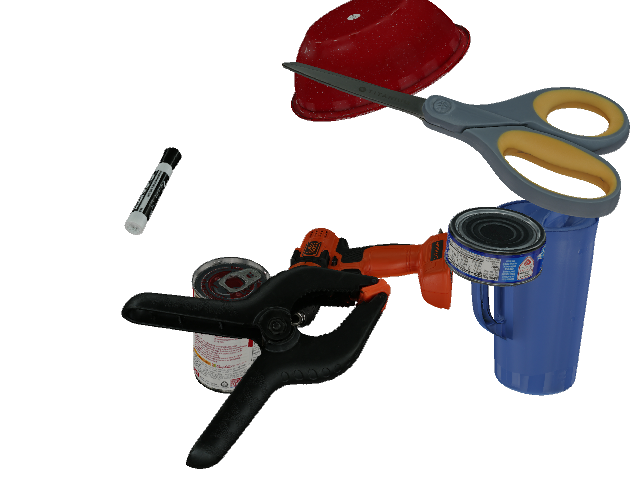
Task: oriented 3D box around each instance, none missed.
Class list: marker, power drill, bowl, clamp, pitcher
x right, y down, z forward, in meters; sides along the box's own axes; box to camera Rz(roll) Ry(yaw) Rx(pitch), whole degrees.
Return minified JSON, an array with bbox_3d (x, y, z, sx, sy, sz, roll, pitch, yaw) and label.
[{"bbox_3d":[-0.169,-0.053,1.087,0.020,0.020,0.121,0,44,20],"label":"marker"},{"bbox_3d":[0.054,0.040,1.202,0.188,0.057,0.184,1,29,10],"label":"power drill"},{"bbox_3d":[0.039,-0.163,0.887,0.162,0.055,0.162,-20,27,11],"label":"bowl"},{"bbox_3d":[-0.039,0.056,0.686,0.171,0.120,0.039,-28,-15,-22],"label":"clamp"},{"bbox_3d":[0.278,0.076,1.394,0.149,0.243,0.144,5,20,16],"label":"pitcher"}]

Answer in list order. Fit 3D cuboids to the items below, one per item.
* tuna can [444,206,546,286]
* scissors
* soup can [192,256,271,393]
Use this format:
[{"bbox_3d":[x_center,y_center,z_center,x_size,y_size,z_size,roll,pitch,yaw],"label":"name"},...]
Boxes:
[{"bbox_3d":[0.152,0.004,0.925,0.086,0.034,0.086,2,29,-1],"label":"tuna can"},{"bbox_3d":[0.085,-0.078,0.599,0.202,0.016,0.096,33,57,23],"label":"scissors"},{"bbox_3d":[-0.078,0.075,0.934,0.068,0.102,0.068,3,35,-2],"label":"soup can"}]
